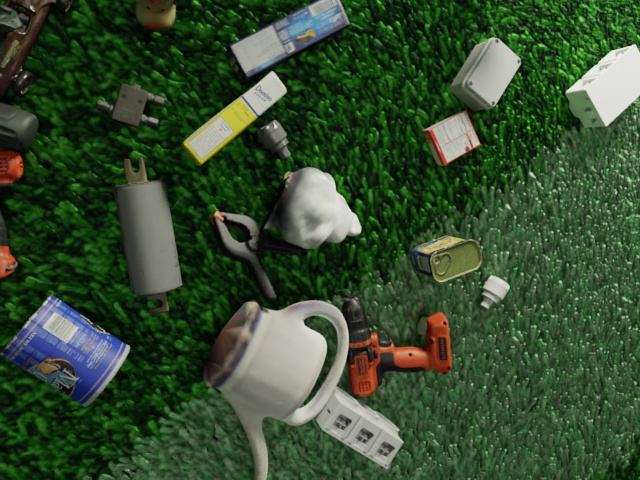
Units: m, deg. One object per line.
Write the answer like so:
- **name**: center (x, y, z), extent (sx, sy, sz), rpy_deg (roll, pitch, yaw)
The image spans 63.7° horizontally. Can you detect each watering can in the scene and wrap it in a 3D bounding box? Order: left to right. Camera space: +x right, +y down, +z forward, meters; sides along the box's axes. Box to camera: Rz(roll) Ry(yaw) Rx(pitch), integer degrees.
- **watering can**: center (-0.092, 0.245, 0.850), extent (0.223, 0.104, 0.349), rpy_deg (31, 85, -17)

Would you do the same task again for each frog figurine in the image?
- **frog figurine**: center (0.003, -0.043, 0.848), extent (0.159, 0.120, 0.141), rpy_deg (23, 51, -12)
